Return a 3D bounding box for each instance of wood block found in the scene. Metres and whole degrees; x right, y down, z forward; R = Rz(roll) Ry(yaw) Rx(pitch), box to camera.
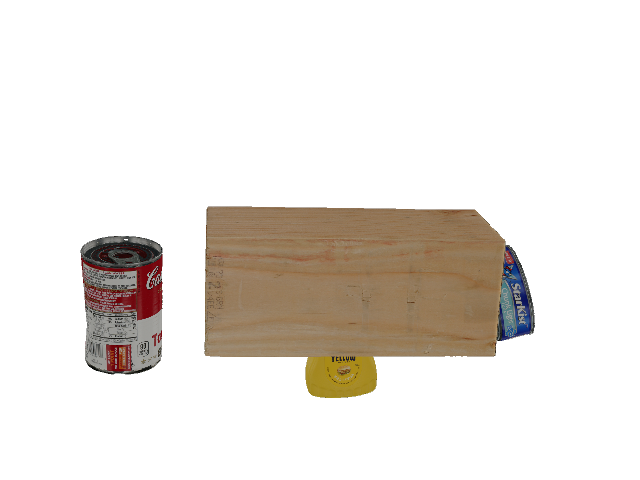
[{"bbox_3d":[0.019,0.029,0.778,0.206,0.090,0.091,1,15,-6],"label":"wood block"}]

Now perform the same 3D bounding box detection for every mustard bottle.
[{"bbox_3d":[0.027,0.114,1.431,0.096,0.192,0.058,-3,19,-6],"label":"mustard bottle"}]

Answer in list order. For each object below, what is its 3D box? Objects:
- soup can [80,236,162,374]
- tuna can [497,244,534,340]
[{"bbox_3d":[-0.169,0.055,0.910,0.068,0.102,0.068,3,20,-1],"label":"soup can"},{"bbox_3d":[0.169,0.049,0.991,0.033,0.086,0.086,-14,0,-2],"label":"tuna can"}]
